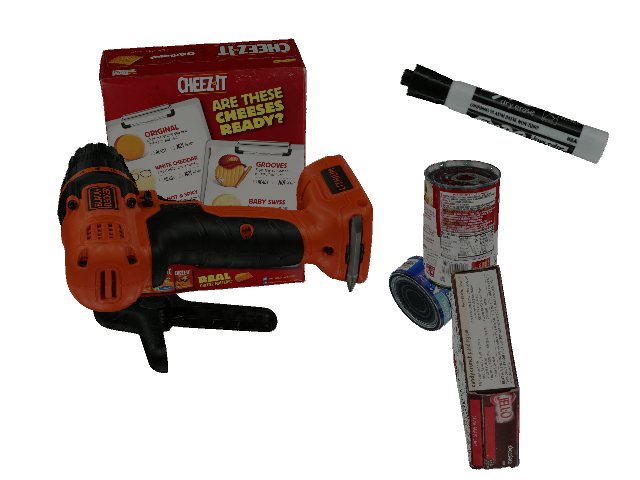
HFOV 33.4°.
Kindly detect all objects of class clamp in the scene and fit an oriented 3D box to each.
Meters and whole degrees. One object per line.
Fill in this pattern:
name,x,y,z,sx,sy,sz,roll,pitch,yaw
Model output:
clamp,-0.173,0.080,1.101,0.210,0.036,0.164,14,20,31

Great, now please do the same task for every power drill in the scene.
power drill,-0.071,-0.017,0.676,0.187,0.057,0.184,-4,29,-12

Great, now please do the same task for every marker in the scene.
marker,0.104,-0.073,0.609,0.121,0.020,0.020,21,2,6

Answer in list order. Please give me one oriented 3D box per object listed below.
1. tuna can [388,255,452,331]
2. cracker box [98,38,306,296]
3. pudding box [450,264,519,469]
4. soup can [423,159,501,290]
tuna can,0.119,0.062,1.230,0.033,0.086,0.086,-38,17,-24
cracker box,-0.096,-0.060,0.917,0.164,0.214,0.072,-5,34,-8
pudding box,0.115,0.088,0.743,0.039,0.113,0.090,-6,-45,3
soup can,0.127,-0.014,0.963,0.068,0.102,0.068,-2,24,1
